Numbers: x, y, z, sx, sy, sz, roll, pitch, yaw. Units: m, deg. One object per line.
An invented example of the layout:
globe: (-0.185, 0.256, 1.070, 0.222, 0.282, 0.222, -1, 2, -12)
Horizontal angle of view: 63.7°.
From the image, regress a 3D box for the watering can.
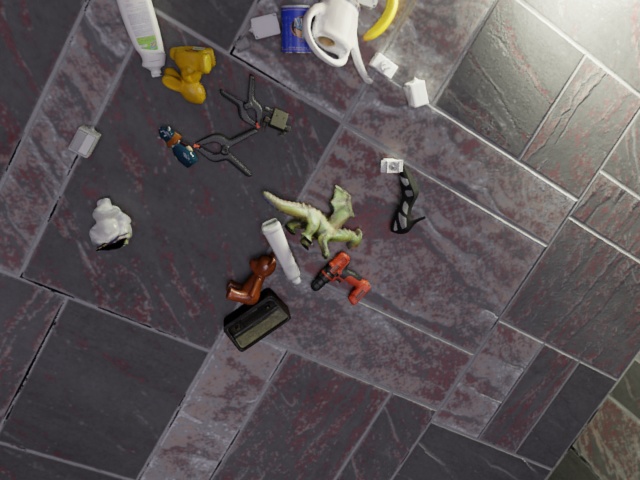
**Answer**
watering can: (0.074, -0.651, 1.641, 0.345, 0.104, 0.225, 17, 85, -47)

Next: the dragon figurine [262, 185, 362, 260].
dragon figurine: (0.006, -0.092, 1.829, 0.245, 0.122, 0.405, -47, 113, -14)

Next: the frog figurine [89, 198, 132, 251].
frog figurine: (-0.692, -0.050, 1.684, 0.137, 0.122, 0.161, -30, 75, 7)
